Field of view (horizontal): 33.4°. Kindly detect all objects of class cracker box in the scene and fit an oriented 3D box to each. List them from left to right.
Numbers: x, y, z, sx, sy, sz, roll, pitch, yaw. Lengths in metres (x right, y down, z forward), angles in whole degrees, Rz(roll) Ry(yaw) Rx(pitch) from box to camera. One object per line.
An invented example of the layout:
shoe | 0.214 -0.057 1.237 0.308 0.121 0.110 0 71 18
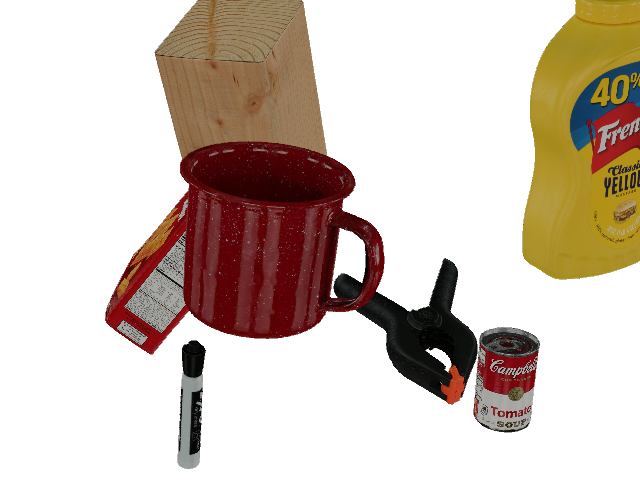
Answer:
cracker box | -0.134 -0.005 1.141 0.072 0.214 0.164 36 23 -12

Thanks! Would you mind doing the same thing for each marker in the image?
marker | -0.106 0.134 0.874 0.020 0.121 0.020 5 28 -3

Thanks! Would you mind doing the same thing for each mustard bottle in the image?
mustard bottle | 0.172 -0.075 0.648 0.096 0.192 0.058 -15 29 -22

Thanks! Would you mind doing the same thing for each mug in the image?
mug | -0.021 0.003 0.573 0.117 0.081 0.093 15 25 19

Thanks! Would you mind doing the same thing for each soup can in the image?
soup can | 0.213 0.160 1.229 0.068 0.102 0.068 1 22 -1

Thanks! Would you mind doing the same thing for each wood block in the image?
wood block | -0.054 -0.080 0.855 0.090 0.206 0.090 7 43 20

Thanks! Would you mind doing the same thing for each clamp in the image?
clamp | 0.098 0.073 0.954 0.120 0.039 0.172 -19 44 -17
